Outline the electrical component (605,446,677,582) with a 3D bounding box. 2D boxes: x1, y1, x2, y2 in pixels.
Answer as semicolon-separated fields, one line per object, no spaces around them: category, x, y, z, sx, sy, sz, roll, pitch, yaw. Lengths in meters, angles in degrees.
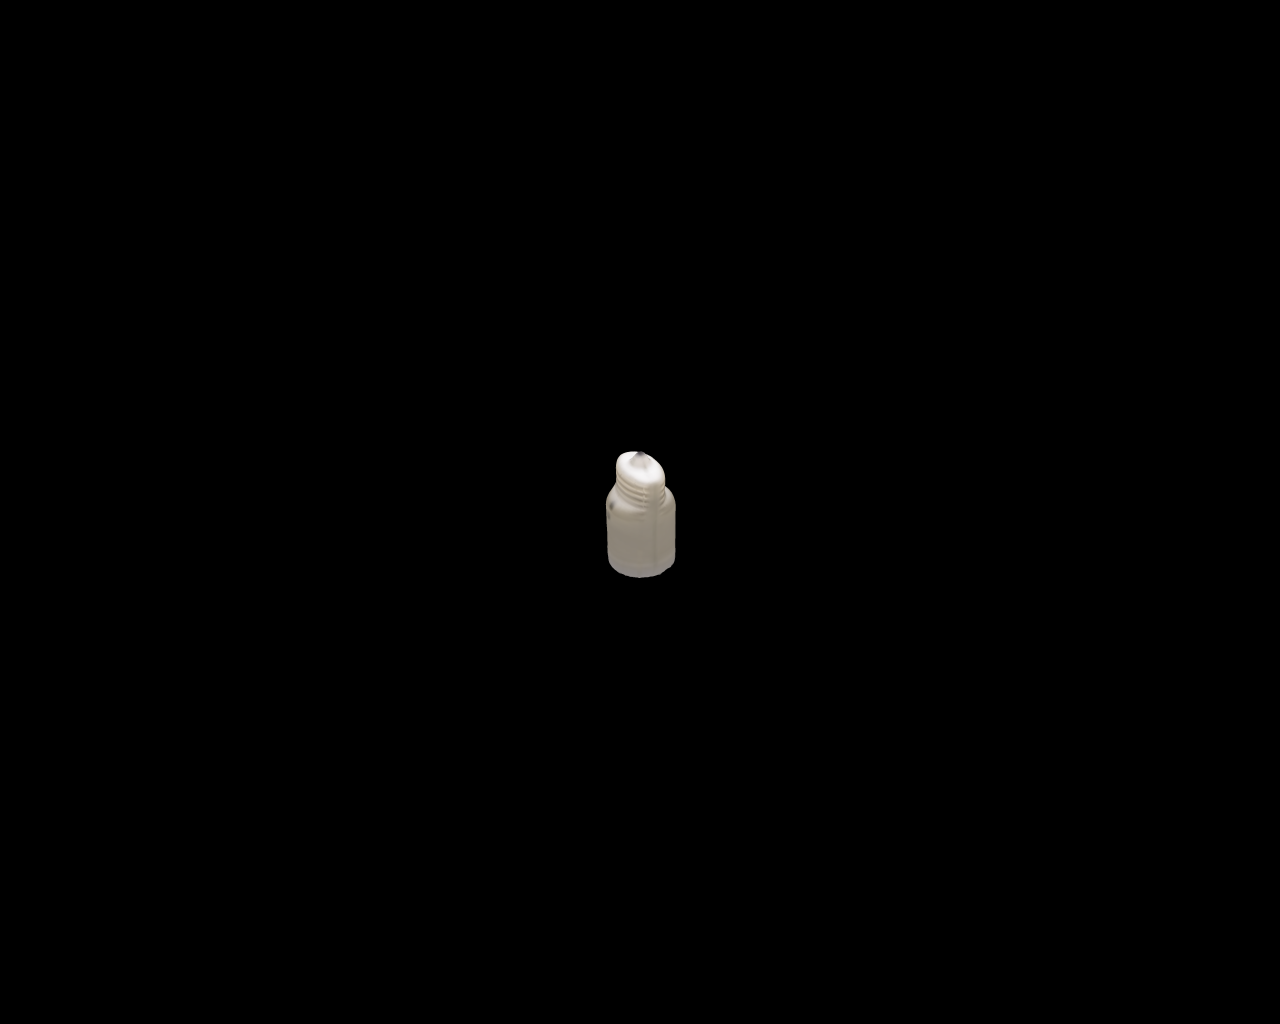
electrical component;0.001;-0.003;0.650;0.043;0.080;0.043;0;33;0
